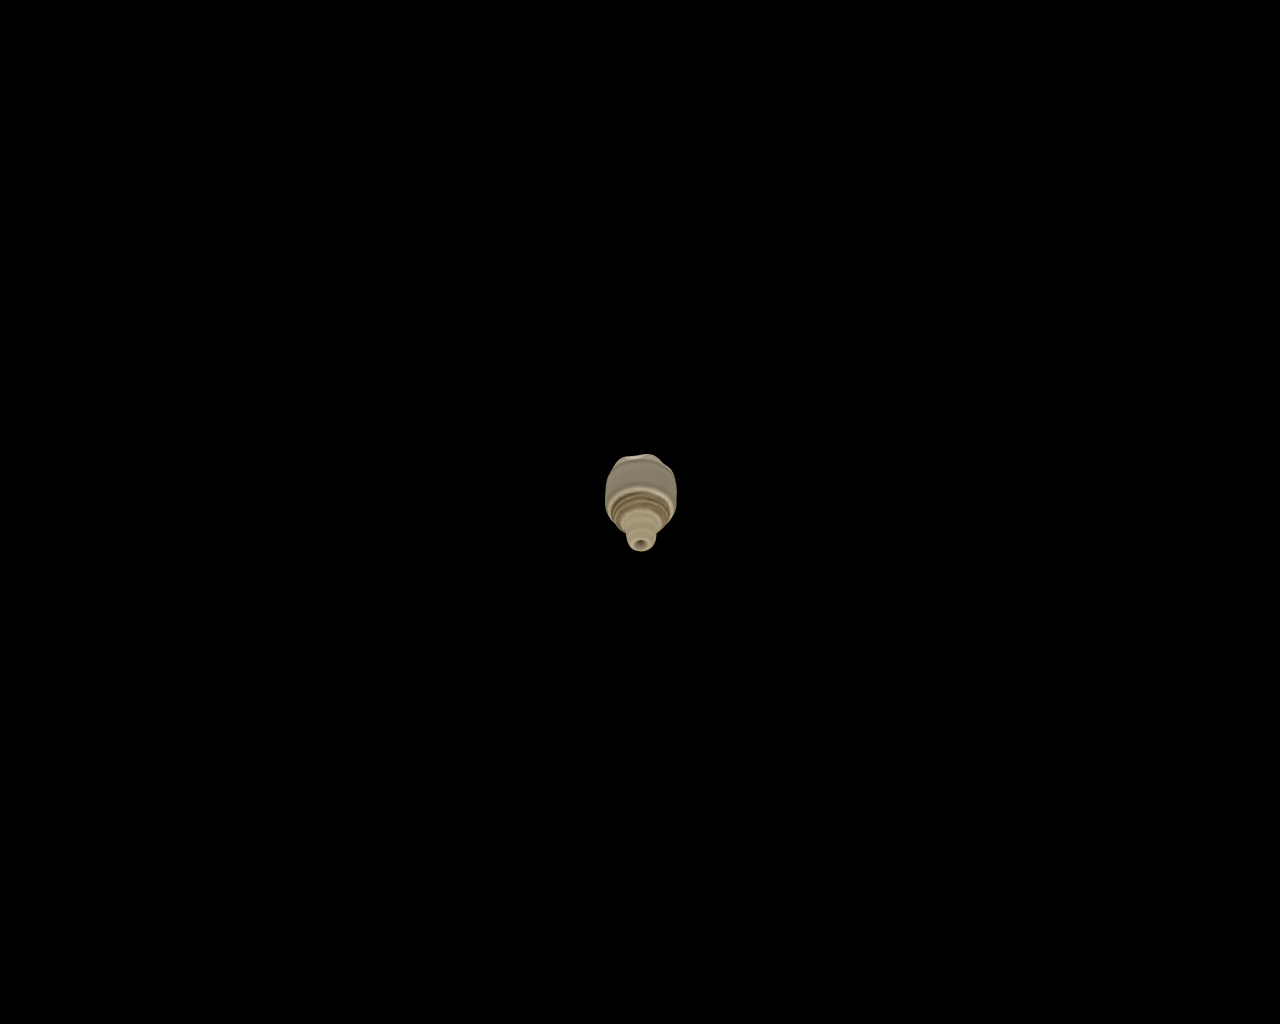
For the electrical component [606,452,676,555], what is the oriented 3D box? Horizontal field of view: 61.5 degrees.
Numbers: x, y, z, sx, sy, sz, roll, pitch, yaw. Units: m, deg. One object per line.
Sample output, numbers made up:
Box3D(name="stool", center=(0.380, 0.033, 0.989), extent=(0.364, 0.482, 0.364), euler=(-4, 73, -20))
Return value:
Box3D(name="electrical component", center=(0.001, -0.003, 0.650), extent=(0.043, 0.062, 0.043), euler=(0, -43, 0))
